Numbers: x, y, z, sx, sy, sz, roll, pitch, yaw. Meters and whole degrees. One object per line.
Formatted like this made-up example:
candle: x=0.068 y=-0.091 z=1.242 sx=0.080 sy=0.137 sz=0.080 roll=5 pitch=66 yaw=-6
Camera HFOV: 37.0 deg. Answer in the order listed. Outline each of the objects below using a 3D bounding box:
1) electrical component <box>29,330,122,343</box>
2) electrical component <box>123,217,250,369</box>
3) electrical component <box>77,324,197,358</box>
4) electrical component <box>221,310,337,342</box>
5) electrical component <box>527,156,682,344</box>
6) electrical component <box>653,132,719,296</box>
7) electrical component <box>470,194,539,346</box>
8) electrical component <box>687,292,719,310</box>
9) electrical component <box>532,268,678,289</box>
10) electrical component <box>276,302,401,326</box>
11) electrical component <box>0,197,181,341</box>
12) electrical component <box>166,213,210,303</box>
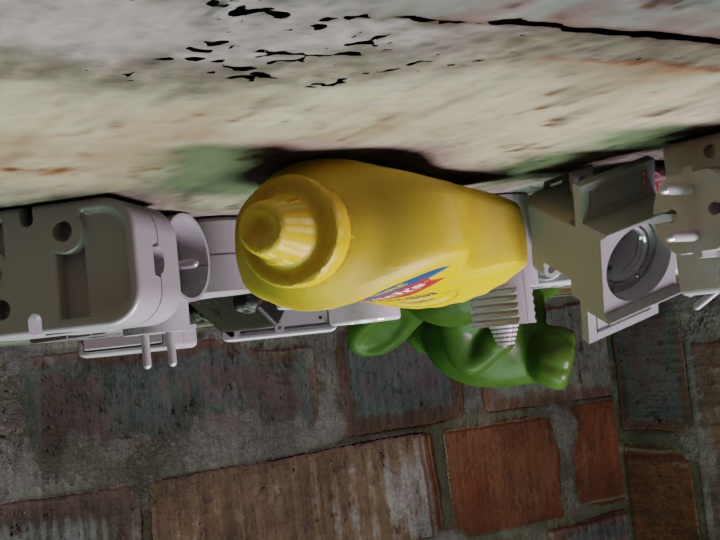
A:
electrical component: x=-0.173 y=0.020 z=0.716 sx=0.089 sy=0.050 sz=0.056 roll=-9 pitch=175 yaw=40
electrical component: x=-0.114 y=0.017 z=0.592 sx=0.138 sy=0.073 sz=0.052 roll=-8 pitch=176 yaw=32
electrical component: x=-0.173 y=0.034 z=0.851 sx=0.096 sy=0.061 sz=0.061 roll=-7 pitch=176 yaw=12
electrical component: x=-0.053 y=0.017 z=0.773 sx=0.096 sy=0.061 sz=0.061 roll=-6 pitch=176 yaw=-2
electrical component: x=0.112 y=-0.013 z=0.500 sx=0.042 sy=0.081 sz=0.064 roll=-20 pitch=-151 yaw=-20
electrical component: x=0.148 y=-0.024 z=0.443 sx=0.077 sy=0.065 sz=0.047 roll=-3 pitch=175 yaw=-40
electrical component: x=0.076 y=0.001 z=0.596 sx=0.043 sy=0.081 sz=0.043 roll=-6 pitch=176 yaw=0
electrical component: x=0.224 y=-0.006 z=0.628 sx=0.079 sy=0.043 sz=0.077 roll=-43 pitch=-166 yaw=19
electrical component: x=0.159 y=-0.016 z=0.705 sx=0.100 sy=0.048 sz=0.100 roll=-9 pitch=175 yaw=38
electrical component: x=0.000 y=0.000 z=0.612 sx=0.108 sy=0.060 sz=0.108 roll=-6 pitch=176 yaw=0
electrical component: x=-0.131 y=0.002 z=0.476 sx=0.095 sy=0.053 sz=0.059 roll=-7 pitch=176 yaw=11
electrical component: x=-0.121 y=-0.001 z=0.533 sx=0.081 sy=0.043 sz=0.043 roll=-7 pitch=176 yaw=20
